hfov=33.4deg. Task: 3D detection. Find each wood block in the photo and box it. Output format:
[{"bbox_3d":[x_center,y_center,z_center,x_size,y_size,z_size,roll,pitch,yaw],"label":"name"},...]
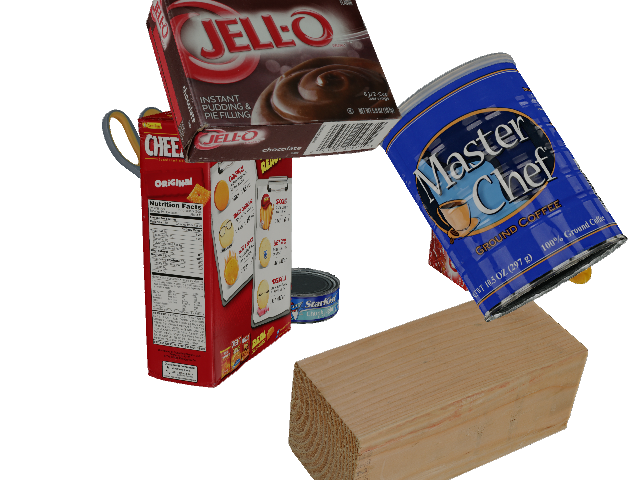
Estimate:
[{"bbox_3d":[0.088,0.120,0.810,0.205,0.090,0.091,-16,40,-27],"label":"wood block"}]

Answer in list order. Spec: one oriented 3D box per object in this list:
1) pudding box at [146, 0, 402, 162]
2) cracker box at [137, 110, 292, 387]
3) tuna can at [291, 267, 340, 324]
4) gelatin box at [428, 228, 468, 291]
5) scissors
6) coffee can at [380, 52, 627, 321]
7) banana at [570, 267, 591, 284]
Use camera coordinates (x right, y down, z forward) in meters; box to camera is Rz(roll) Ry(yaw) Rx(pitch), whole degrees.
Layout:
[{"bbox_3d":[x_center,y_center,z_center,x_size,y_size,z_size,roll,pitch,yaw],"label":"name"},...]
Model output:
[{"bbox_3d":[-0.025,-0.088,0.552,0.113,0.090,0.039,-5,-27,-28],"label":"pudding box"},{"bbox_3d":[-0.084,-0.006,0.894,0.072,0.214,0.164,5,14,20],"label":"cracker box"},{"bbox_3d":[-0.023,0.058,1.123,0.086,0.034,0.086,2,17,-1],"label":"tuna can"},{"bbox_3d":[0.162,0.003,1.257,0.030,0.089,0.073,-15,33,-30],"label":"gelatin box"},{"bbox_3d":[-0.172,-0.064,1.195,0.016,0.201,0.096,-18,20,45],"label":"scissors"},{"bbox_3d":[0.114,-0.034,0.685,0.102,0.140,0.103,-28,-12,-7],"label":"coffee can"},{"bbox_3d":[0.195,-0.006,1.034,0.069,0.037,0.198,-39,38,-24],"label":"banana"}]
